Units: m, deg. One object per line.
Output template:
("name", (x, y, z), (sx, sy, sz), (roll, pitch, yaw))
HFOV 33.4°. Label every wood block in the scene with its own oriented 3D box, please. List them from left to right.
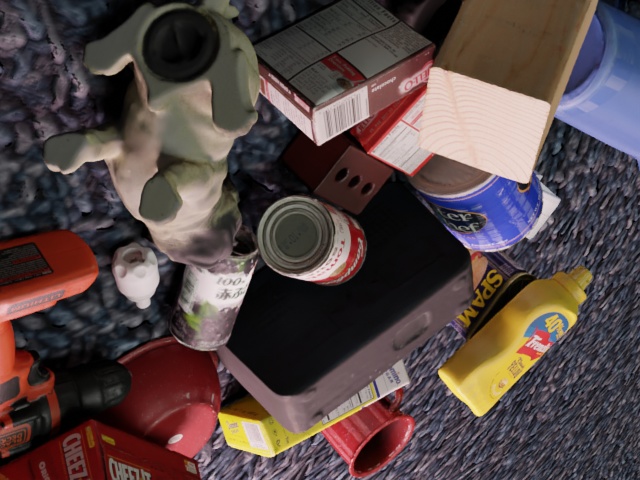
("wood block", (0.154, -0.157, 0.820), (0.091, 0.090, 0.206), (93, 20, -55))

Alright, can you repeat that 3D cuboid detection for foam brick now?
("foam brick", (0.014, -0.063, 0.894), (0.053, 0.051, 0.078), (-52, 147, 11))

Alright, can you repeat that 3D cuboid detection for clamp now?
("clamp", (0.068, -0.156, 0.864), (0.120, 0.039, 0.172), (-11, 134, -51))

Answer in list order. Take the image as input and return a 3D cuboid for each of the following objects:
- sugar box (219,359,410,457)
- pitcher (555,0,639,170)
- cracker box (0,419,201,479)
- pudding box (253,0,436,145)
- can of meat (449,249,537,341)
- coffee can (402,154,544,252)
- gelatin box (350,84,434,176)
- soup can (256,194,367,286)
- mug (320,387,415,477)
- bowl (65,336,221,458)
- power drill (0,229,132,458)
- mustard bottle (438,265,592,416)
("sugar box", (-0.006, 0.158, 1.079), (0.175, 0.094, 0.048), (-26, 103, -31))
("pitcher", (0.290, -0.167, 1.035), (0.242, 0.149, 0.145), (10, 134, -48))
("cracker box", (-0.222, 0.240, 0.886), (0.214, 0.072, 0.164), (-28, 149, 13))
("pudding box", (0.015, -0.130, 0.786), (0.113, 0.090, 0.039), (-30, 143, -21))
("can of meat", (0.172, 0.053, 1.168), (0.057, 0.084, 0.102), (12, 117, -52))
("coffee can", (0.143, -0.061, 0.993), (0.103, 0.103, 0.140), (-46, 148, 1))
("gelatin box", (0.075, -0.097, 0.884), (0.073, 0.030, 0.089), (-46, 150, 15))
("soup can", (-0.006, 0.001, 0.889), (0.068, 0.068, 0.102), (-49, 163, 6))
("mug", (0.051, 0.194, 1.191), (0.093, 0.082, 0.117), (-2, 128, -47))
("bowl", (-0.146, 0.164, 0.963), (0.161, 0.055, 0.162), (-29, 144, -24))
("power drill", (-0.214, 0.083, 0.794), (0.184, 0.057, 0.188), (-17, 138, -37))
("mustard bottle", (0.214, 0.098, 1.131), (0.191, 0.058, 0.096), (-44, 143, -3))
